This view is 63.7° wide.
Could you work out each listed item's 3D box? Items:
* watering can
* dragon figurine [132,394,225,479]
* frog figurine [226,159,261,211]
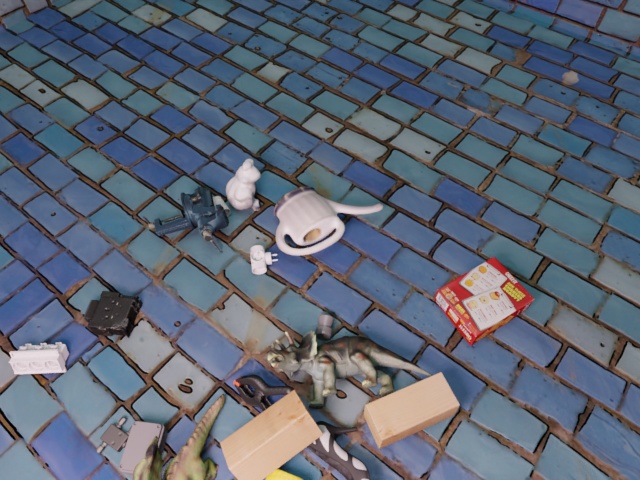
[{"bbox_3d":[0.005,-0.081,1.601,0.350,0.101,0.228,-29,58,-18],"label":"watering can"},{"bbox_3d":[-0.320,0.499,1.109,0.122,0.237,0.419,8,56,13],"label":"dragon figurine"},{"bbox_3d":[-0.247,-0.178,1.644,0.123,0.156,0.141,-1,54,2],"label":"frog figurine"}]
